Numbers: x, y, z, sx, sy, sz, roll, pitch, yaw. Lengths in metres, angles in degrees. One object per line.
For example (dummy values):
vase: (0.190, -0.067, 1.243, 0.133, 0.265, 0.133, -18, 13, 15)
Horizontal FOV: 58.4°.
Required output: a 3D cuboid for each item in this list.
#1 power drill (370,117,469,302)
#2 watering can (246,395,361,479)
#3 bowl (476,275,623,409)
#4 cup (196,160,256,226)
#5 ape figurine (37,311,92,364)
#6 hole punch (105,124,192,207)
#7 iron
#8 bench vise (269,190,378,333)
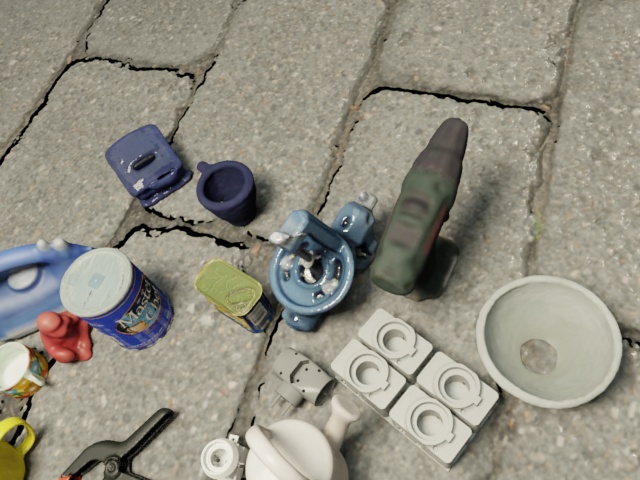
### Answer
power drill: (0.138, -0.016, 0.752, 0.075, 0.209, 0.230, 19, 66, 22)
watering can: (-0.027, 0.248, 0.644, 0.100, 0.194, 0.173, 19, 66, 22)
bowl: (0.278, 0.133, 0.714, 0.167, 0.075, 0.167, -5, 60, 9)
cup: (-0.147, -0.071, 0.913, 0.092, 0.095, 0.117, -44, 61, -14)
ape figurine: (-0.383, 0.136, 0.846, 0.076, 0.092, 0.078, 17, 66, 21)
hole punch: (-0.292, -0.129, 0.980, 0.109, 0.091, 0.101, -36, 59, -9)
iron: (-0.447, 0.052, 0.880, 0.258, 0.142, 0.118, -25, 58, -3)
bench vise: (-0.004, 0.000, 0.767, 0.121, 0.220, 0.207, 11, 64, 18)
